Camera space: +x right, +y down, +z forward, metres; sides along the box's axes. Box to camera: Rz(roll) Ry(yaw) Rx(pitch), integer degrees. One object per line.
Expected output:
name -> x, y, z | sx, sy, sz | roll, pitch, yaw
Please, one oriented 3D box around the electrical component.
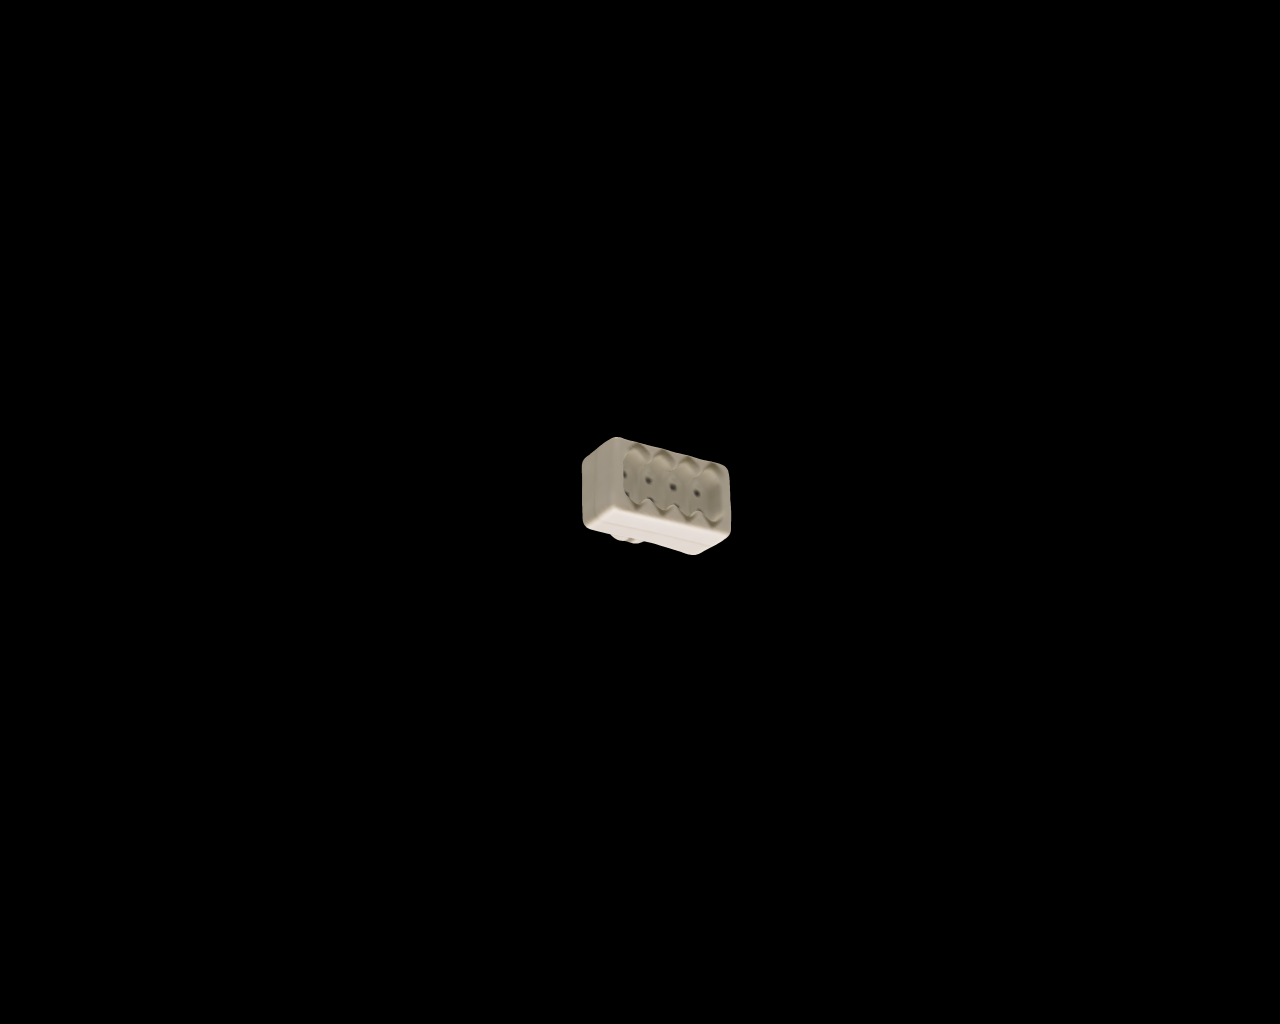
electrical component -> 0.001, -0.003, 0.650 | 0.083, 0.047, 0.075 | 14, -27, -29
